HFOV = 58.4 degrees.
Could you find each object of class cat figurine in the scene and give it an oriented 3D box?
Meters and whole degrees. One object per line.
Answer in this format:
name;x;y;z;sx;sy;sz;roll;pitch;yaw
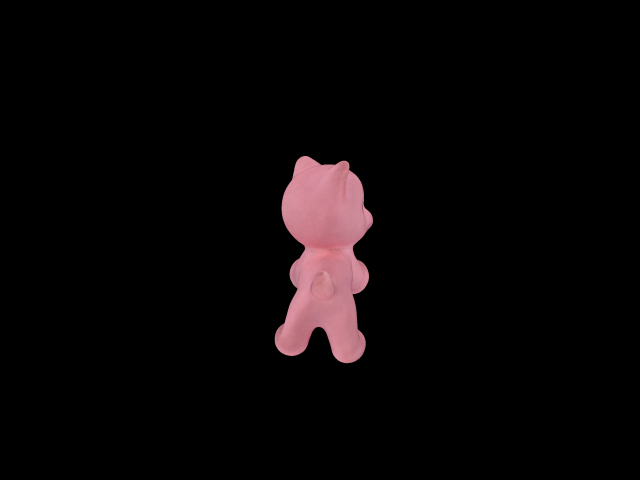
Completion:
cat figurine;0.004;0.001;0.400;0.067;0.118;0.128;2;43;3
